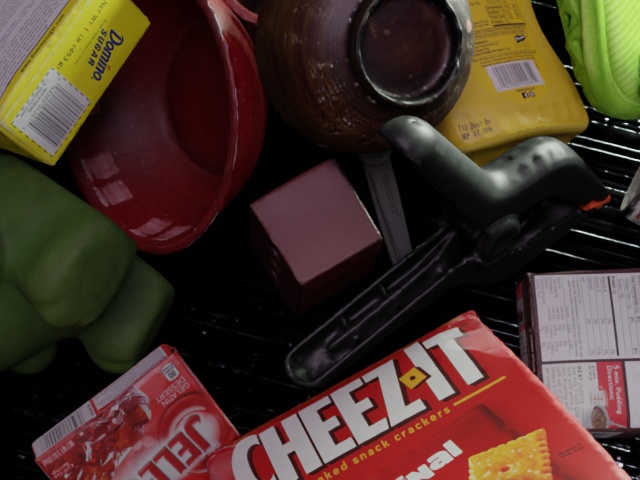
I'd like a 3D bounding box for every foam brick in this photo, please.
[{"bbox_3d":[-0.004,0.001,0.577,0.051,0.078,0.053,-29,77,-11],"label":"foam brick"}]

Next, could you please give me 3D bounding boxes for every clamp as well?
[{"bbox_3d":[0.081,-0.014,0.548,0.209,0.165,0.036,-21,55,-33],"label":"clamp"}]

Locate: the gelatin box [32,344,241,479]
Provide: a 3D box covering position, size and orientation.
[{"bbox_3d":[-0.091,0.109,0.554,0.089,0.030,0.073,-37,108,-10],"label":"gelatin box"}]

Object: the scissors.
[{"bbox_3d":[0.040,-0.069,0.579,0.096,0.016,0.201,-36,112,-11],"label":"scissors"}]

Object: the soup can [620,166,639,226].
[{"bbox_3d":[0.229,-0.020,0.594,0.102,0.068,0.068,28,76,7],"label":"soup can"}]

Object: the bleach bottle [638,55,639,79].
[{"bbox_3d":[0.299,-0.115,0.604,0.250,0.068,0.102,-6,76,-12],"label":"bleach bottle"}]

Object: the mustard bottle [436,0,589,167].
[{"bbox_3d":[0.080,-0.136,0.625,0.096,0.058,0.192,-13,74,-24],"label":"mustard bottle"}]

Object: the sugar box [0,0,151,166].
[{"bbox_3d":[-0.178,-0.102,0.573,0.177,0.048,0.093,18,71,45],"label":"sugar box"}]

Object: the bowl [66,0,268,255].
[{"bbox_3d":[-0.078,-0.075,0.580,0.055,0.162,0.162,-12,71,-44],"label":"bowl"}]

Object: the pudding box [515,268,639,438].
[{"bbox_3d":[0.168,0.062,0.585,0.113,0.039,0.090,-1,75,-3],"label":"pudding box"}]

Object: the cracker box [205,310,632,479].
[{"bbox_3d":[0.051,0.136,0.472,0.164,0.214,0.072,-28,119,-5],"label":"cracker box"}]

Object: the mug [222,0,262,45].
[{"bbox_3d":[-0.025,-0.153,0.617,0.093,0.081,0.117,-42,80,-12],"label":"mug"}]
